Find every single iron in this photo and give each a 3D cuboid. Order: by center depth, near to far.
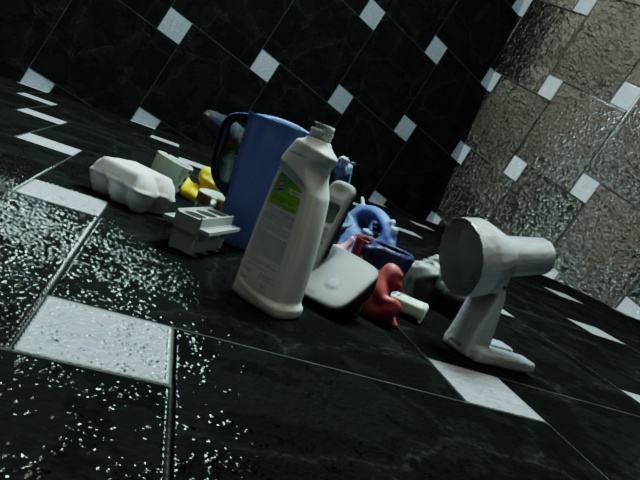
[{"bbox_3d":[0.125,-0.010,1.342,0.119,0.141,0.257,16,10,-29],"label":"iron"}]

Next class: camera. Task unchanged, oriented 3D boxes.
[{"bbox_3d":[0.250,0.093,1.148,0.144,0.101,0.136,11,13,-47],"label":"camera"}]

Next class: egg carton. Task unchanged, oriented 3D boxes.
[{"bbox_3d":[-0.341,-0.101,1.047,0.150,0.069,0.107,25,10,22],"label":"egg carton"}]

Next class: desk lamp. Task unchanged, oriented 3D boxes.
[{"bbox_3d":[0.271,0.082,0.905,0.204,0.213,0.117,17,10,-24],"label":"desk lamp"}]

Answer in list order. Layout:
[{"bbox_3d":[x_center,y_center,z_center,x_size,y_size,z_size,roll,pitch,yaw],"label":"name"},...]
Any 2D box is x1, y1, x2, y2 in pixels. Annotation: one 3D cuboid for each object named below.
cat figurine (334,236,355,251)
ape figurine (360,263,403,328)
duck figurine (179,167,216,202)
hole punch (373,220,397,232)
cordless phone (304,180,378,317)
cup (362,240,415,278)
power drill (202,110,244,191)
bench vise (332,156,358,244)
[{"bbox_3d":[0.010,0.004,1.075,0.128,0.118,0.067,16,10,-30],"label":"cat figurine"},{"bbox_3d":[0.103,0.082,0.911,0.076,0.092,0.078,22,9,4],"label":"ape figurine"},{"bbox_3d":[-0.268,-0.128,1.322,0.104,0.086,0.078,23,9,13],"label":"duck figurine"},{"bbox_3d":[0.148,-0.024,1.635,0.109,0.091,0.100,12,12,-44],"label":"hole punch"},{"bbox_3d":[0.030,0.010,0.867,0.147,0.185,0.094,27,11,32],"label":"cordless phone"},{"bbox_3d":[0.111,0.056,1.071,0.118,0.095,0.091,13,12,-42],"label":"cup"},{"bbox_3d":[-0.247,-0.205,1.433,0.075,0.208,0.230,24,10,20],"label":"power drill"},{"bbox_3d":[0.019,-0.076,1.240,0.121,0.220,0.207,20,9,-3],"label":"bench vise"}]
